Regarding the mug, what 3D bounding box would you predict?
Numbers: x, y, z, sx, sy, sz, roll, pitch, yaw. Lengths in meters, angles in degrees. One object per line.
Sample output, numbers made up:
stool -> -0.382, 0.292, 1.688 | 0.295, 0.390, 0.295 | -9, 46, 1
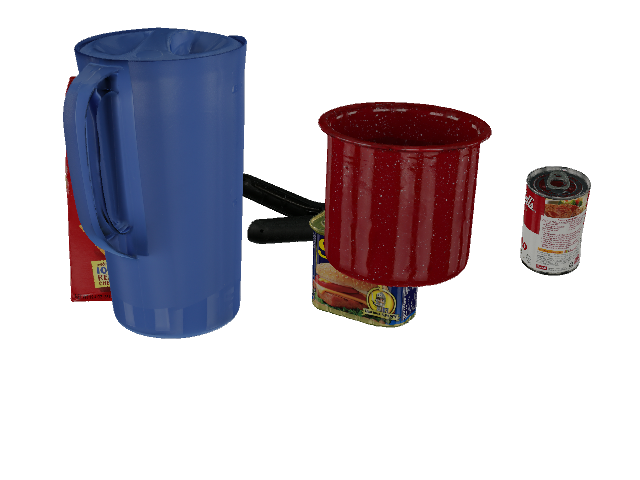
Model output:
mug -> 0.047, -0.030, 0.598 | 0.093, 0.081, 0.117 | 8, 22, 14

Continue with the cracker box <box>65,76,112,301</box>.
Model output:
cracker box -> -0.164, -0.048, 1.047 | 0.164, 0.214, 0.072 | 0, 22, -9

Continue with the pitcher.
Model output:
pitcher -> -0.129, -0.044, 0.862 | 0.149, 0.243, 0.145 | -6, 22, -15

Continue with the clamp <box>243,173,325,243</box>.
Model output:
clamp -> 0.004, -0.016, 1.172 | 0.210, 0.036, 0.164 | 14, 21, -9

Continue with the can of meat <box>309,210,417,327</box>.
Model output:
can of meat -> 0.040, 0.025, 0.966 | 0.102, 0.084, 0.057 | 15, 29, 28

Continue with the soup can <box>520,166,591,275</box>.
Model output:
soup can -> 0.257, -0.021, 1.171 | 0.068, 0.102, 0.068 | -1, 33, 1
